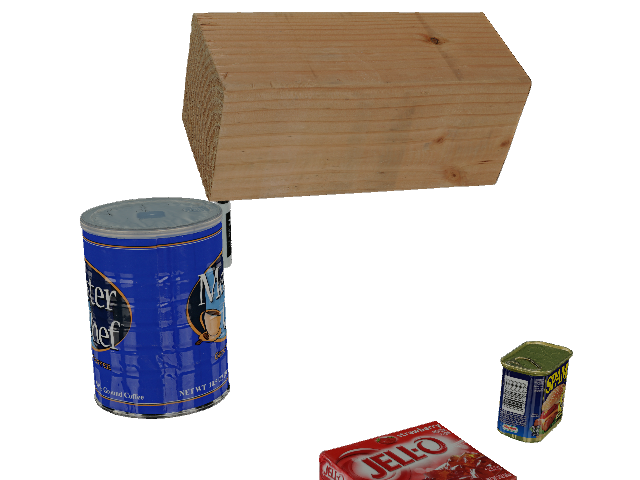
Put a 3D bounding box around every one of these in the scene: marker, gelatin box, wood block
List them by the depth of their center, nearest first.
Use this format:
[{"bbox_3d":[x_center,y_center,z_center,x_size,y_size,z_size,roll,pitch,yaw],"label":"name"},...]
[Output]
[{"bbox_3d":[0.054,0.138,0.605,0.089,0.030,0.073,-7,22,-33],"label":"gelatin box"},{"bbox_3d":[0.020,-0.092,0.711,0.205,0.090,0.091,-4,45,-19],"label":"wood block"},{"bbox_3d":[-0.106,-0.020,1.162,0.020,0.121,0.020,2,42,-2],"label":"marker"}]

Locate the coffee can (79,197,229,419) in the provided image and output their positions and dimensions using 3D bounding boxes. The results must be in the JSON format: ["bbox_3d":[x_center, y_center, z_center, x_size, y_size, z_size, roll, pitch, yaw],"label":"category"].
[{"bbox_3d":[-0.121,0.047,0.790,0.103,0.140,0.103,-1,15,0],"label":"coffee can"}]

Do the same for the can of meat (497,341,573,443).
[{"bbox_3d":[0.235,0.166,1.178,0.058,0.084,0.101,12,15,30],"label":"can of meat"}]
